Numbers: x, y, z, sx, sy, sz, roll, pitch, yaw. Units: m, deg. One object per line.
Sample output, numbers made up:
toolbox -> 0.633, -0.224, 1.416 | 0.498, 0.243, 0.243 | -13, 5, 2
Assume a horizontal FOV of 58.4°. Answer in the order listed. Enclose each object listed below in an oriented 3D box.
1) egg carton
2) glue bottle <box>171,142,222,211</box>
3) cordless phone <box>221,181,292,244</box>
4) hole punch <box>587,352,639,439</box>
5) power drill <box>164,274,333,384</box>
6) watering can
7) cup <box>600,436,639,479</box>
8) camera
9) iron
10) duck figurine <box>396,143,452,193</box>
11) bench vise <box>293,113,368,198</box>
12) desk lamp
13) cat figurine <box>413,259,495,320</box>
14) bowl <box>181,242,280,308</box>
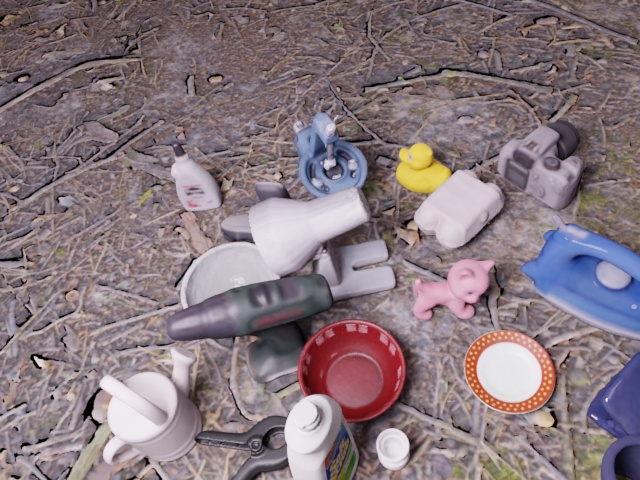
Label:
egg carton -> 0.243, -0.053, 0.996 | 0.150, 0.069, 0.107 | -42, 60, -18
glue bottle -> -0.238, -0.118, 1.055 | 0.078, 0.173, 0.037 | -9, 55, 4
cordless phone -> -0.103, -0.047, 0.978 | 0.147, 0.185, 0.094 | 1, 57, 10
hole punch -> 0.435, 0.220, 0.768 | 0.109, 0.091, 0.100 | -41, 59, -17
power drill -> -0.087, 0.132, 0.841 | 0.229, 0.209, 0.075 | -21, 55, -5
watering can -> -0.241, 0.231, 0.808 | 0.100, 0.194, 0.173 | 6, 58, 14
cup -> 0.404, 0.307, 0.712 | 0.117, 0.095, 0.092 | 21, 62, 22
camera -> 0.412, -0.151, 1.016 | 0.137, 0.101, 0.142 | -39, 59, -17
iron -> 0.440, 0.055, 0.847 | 0.257, 0.142, 0.119 | 30, 66, 26
duck figurine -> 0.190, -0.139, 1.052 | 0.104, 0.086, 0.077 | 18, 61, 20
bench vise -> -0.005, -0.153, 1.012 | 0.206, 0.220, 0.122 | 36, 69, 28
desk lamp -> 0.008, 0.003, 0.909 | 0.203, 0.214, 0.118 | -13, 55, 1
cat figurine -> 0.207, 0.070, 0.890 | 0.127, 0.118, 0.067 | -4, 56, 7
bowl -> -0.142, 0.090, 0.959 | 0.167, 0.075, 0.167 | -4, 56, 7
